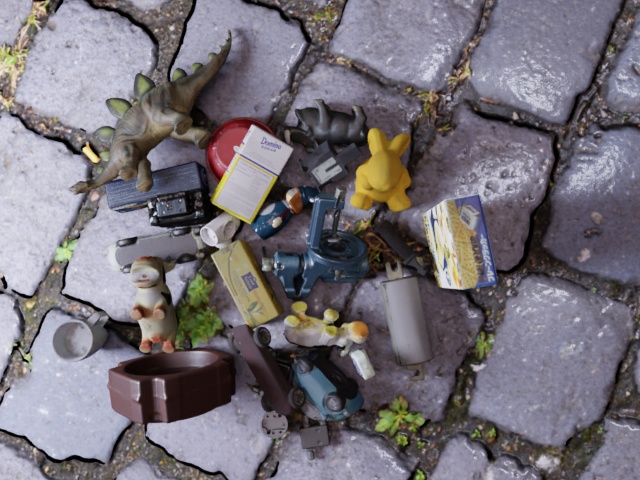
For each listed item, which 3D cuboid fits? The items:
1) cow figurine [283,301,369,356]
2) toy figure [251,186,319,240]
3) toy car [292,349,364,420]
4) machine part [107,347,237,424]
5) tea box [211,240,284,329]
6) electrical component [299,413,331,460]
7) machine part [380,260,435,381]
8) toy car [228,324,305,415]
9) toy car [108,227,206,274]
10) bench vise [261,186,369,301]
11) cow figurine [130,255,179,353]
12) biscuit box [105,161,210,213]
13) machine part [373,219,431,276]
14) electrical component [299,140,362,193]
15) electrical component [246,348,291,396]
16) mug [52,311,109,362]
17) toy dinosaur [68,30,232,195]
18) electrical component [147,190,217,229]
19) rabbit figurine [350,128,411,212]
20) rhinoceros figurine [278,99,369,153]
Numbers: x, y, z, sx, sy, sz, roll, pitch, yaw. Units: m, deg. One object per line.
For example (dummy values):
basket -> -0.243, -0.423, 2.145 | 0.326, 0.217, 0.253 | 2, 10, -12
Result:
cow figurine -> 0.010, 0.190, 1.080 | 0.167, 0.098, 0.068 | 15, 43, 2
toy figure -> -0.070, -0.063, 1.104 | 0.154, 0.057, 0.064 | -40, 52, 0
toy car -> -0.001, 0.300, 1.064 | 0.162, 0.109, 0.103 | 41, 107, 13
machine part -> -0.276, 0.269, 1.010 | 0.202, 0.201, 0.087 | -3, 92, 47
tea box -> -0.143, 0.089, 1.083 | 0.068, 0.098, 0.169 | -30, 87, 1
electrical component -> -0.008, 0.398, 1.095 | 0.063, 0.021, 0.094 | -7, 84, 1
machine part -> 0.174, 0.159, 1.076 | 0.079, 0.079, 0.243 | -12, 85, 2
toy car -> -0.102, 0.246, 1.032 | 0.089, 0.053, 0.202 | -22, 98, 39
toy car -> -0.337, 0.021, 1.116 | 0.202, 0.056, 0.073 | -10, 92, -1
bench vise -> -0.001, 0.003, 1.050 | 0.224, 0.129, 0.240 | 8, 121, -4
cow figurine -> -0.325, 0.115, 1.060 | 0.086, 0.127, 0.194 | -4, 125, -3
biscuit box -> -0.337, -0.108, 1.122 | 0.203, 0.059, 0.062 | -12, 85, 2
machine part -> 0.169, 0.018, 1.091 | 0.139, 0.084, 0.039 | 46, 111, 12
electrical component -> 0.024, -0.158, 1.075 | 0.119, 0.048, 0.074 | -37, 121, 16
electrical component -> -0.102, 0.274, 1.095 | 0.078, 0.045, 0.102 | 23, 88, 5
mug -> -0.470, 0.188, 1.085 | 0.081, 0.107, 0.109 | 34, 84, 3
toy dinosaur -> -0.321, -0.255, 1.089 | 0.471, 0.105, 0.199 | -42, 66, -13
electrical component -> -0.279, -0.060, 1.080 | 0.115, 0.134, 0.058 | -11, 86, 3
rabbit figurine -> 0.131, -0.133, 1.049 | 0.122, 0.173, 0.162 | 13, 92, 7
rhinoceros figurine -> 0.008, -0.231, 1.114 | 0.190, 0.073, 0.112 | 2, 97, 1
